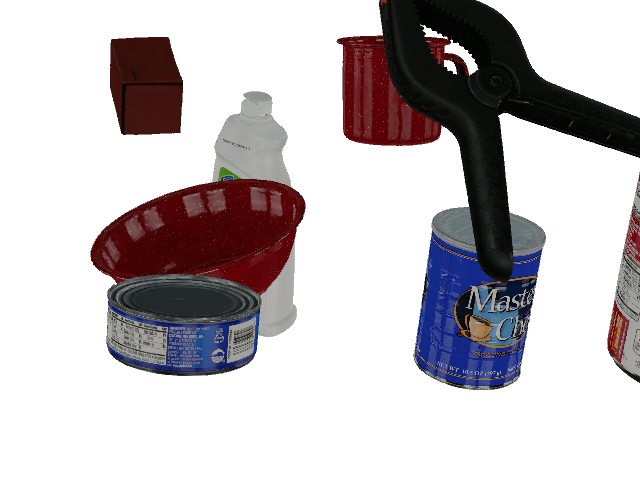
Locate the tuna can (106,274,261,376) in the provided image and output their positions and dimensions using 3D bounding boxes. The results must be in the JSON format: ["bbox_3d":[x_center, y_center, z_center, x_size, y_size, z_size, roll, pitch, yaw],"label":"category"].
[{"bbox_3d":[-0.077,0.046,0.598,0.086,0.034,0.086,5,13,-1],"label":"tuna can"}]

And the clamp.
[{"bbox_3d":[0.102,-0.083,0.672,0.164,0.210,0.036,-41,-10,-26],"label":"clamp"}]

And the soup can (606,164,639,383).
[{"bbox_3d":[0.178,0.015,0.510,0.068,0.102,0.068,2,28,-1],"label":"soup can"}]

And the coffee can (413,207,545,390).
[{"bbox_3d":[0.145,0.052,0.988,0.103,0.140,0.103,5,22,-2],"label":"coffee can"}]

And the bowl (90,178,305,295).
[{"bbox_3d":[-0.085,0.011,0.794,0.162,0.055,0.162,-11,25,5],"label":"bowl"}]

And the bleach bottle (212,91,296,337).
[{"bbox_3d":[-0.067,-0.029,1.114,0.103,0.251,0.068,18,28,23],"label":"bleach bottle"}]

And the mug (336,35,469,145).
[{"bbox_3d":[0.070,-0.125,0.880,0.117,0.081,0.093,-7,17,-25],"label":"mug"}]

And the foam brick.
[{"bbox_3d":[-0.151,-0.134,0.919,0.053,0.051,0.078,-4,40,-16],"label":"foam brick"}]
